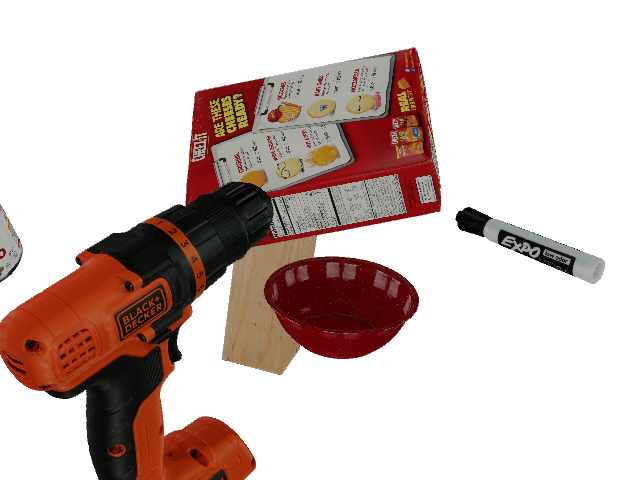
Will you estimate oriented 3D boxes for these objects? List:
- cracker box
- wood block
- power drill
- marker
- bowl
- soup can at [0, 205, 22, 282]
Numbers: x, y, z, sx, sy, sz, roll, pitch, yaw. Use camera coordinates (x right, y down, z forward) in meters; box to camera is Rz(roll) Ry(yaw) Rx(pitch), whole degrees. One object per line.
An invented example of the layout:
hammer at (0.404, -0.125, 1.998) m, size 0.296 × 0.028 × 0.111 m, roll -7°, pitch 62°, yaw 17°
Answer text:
cracker box at (-0.006, -0.081, 0.956) m, size 0.214 × 0.164 × 0.072 m, roll -11°, pitch -46°, yaw 9°
wood block at (-0.068, 0.062, 1.443) m, size 0.090 × 0.206 × 0.090 m, roll 13°, pitch 21°, yaw 11°
power drill at (-0.088, 0.074, 0.623) m, size 0.057 × 0.188 × 0.184 m, roll 21°, pitch 42°, yaw 38°
marker at (0.150, 0.001, 0.779) m, size 0.121 × 0.020 × 0.020 m, roll 25°, pitch 16°, yaw 37°
bowl at (0.021, 0.077, 1.119) m, size 0.162 × 0.055 × 0.162 m, roll 3°, pitch 27°, yaw -2°
soup can at (-0.288, -0.016, 0.851) m, size 0.068 × 0.068 × 0.102 m, roll 0°, pitch -42°, yaw 13°
